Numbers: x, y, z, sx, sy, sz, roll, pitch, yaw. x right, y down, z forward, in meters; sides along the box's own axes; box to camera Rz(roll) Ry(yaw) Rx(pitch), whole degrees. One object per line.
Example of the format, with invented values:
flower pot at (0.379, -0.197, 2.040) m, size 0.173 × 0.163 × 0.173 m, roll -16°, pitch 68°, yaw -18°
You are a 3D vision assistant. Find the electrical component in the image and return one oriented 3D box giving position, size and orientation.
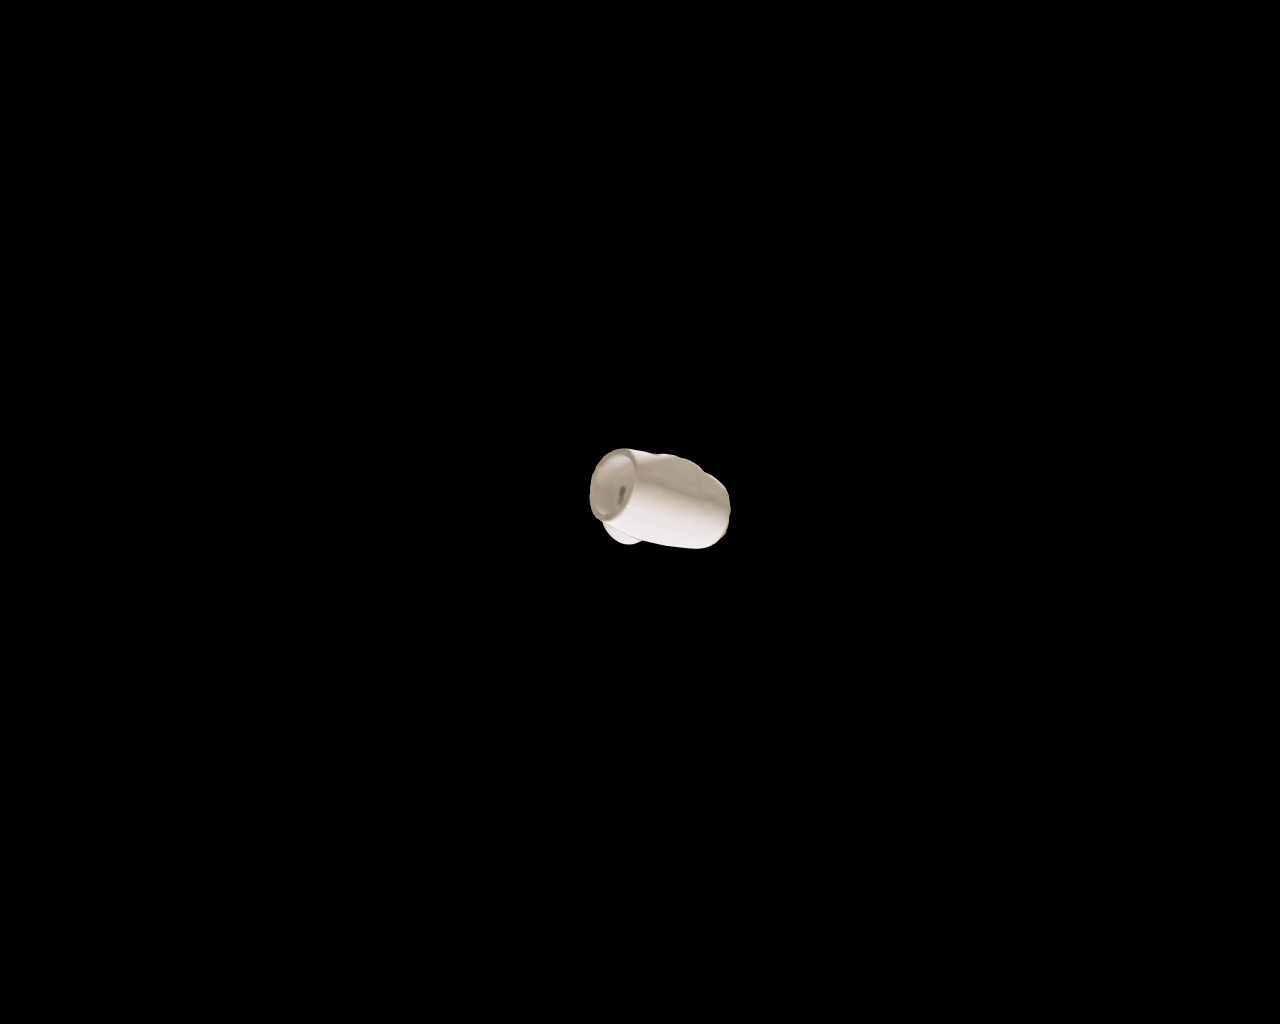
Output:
electrical component at (0.001, -0.003, 0.650) m, size 0.077 × 0.044 × 0.079 m, roll 17°, pitch -27°, yaw -38°
